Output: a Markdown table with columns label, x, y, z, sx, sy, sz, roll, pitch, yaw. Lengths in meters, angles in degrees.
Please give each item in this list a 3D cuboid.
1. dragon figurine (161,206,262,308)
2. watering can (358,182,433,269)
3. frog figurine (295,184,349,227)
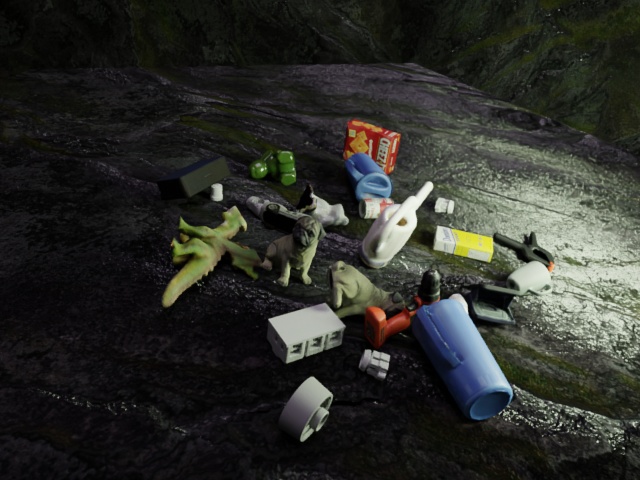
| label | x | y | z | sx | sy | sz | roll | pitch | yaw |
| --- | --- | --- | --- | --- | --- | --- | --- | --- | --- |
| dragon figurine | -0.264 | 0.044 | 1.341 | 0.242 | 0.119 | 0.420 | 11 | 39 | -13 |
| watering can | 0.223 | -0.045 | 1.492 | 0.104 | 0.220 | 0.353 | 39 | 37 | 11 |
| frog figurine | 0.005 | -0.082 | 1.631 | 0.157 | 0.122 | 0.139 | 34 | 7 | -33 |
